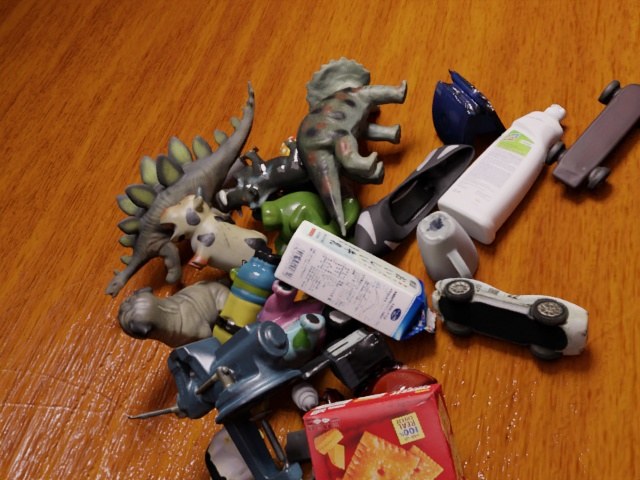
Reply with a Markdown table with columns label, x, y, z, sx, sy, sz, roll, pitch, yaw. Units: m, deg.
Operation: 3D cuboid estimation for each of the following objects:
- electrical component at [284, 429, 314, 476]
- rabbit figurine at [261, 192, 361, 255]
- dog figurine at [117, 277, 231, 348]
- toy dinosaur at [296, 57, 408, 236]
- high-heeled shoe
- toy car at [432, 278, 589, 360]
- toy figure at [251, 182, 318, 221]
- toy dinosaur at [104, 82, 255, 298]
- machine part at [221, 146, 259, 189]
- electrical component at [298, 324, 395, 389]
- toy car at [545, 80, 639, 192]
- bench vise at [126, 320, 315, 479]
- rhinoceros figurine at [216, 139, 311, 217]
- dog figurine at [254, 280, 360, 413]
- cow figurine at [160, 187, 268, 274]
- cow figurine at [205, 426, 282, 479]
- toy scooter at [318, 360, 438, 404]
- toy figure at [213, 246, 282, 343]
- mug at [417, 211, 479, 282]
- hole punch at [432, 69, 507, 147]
| label | x | y | z | sx | sy | sz | roll | pitch | yaw |
| --- | --- | --- | --- | --- | --- | --- | --- | --- | --- |
| electrical component | -0.020 | 0.290 | 0.759 | 0.063 | 0.021 | 0.094 | -17 | 52 | 18 |
| rabbit figurine | -0.002 | -0.003 | 0.892 | 0.159 | 0.121 | 0.170 | -18 | 33 | -11 |
| dog figurine | -0.229 | 0.105 | 0.890 | 0.121 | 0.190 | 0.172 | -8 | 54 | 24 |
| toy dinosaur | 0.030 | -0.180 | 0.913 | 0.192 | 0.131 | 0.405 | 13 | 47 | 19 |
| high-heeled shoe | 0.152 | -0.058 | 0.837 | 0.145 | 0.086 | 0.249 | -23 | 26 | 48 |
| toy car | 0.243 | 0.100 | 0.708 | 0.202 | 0.073 | 0.056 | 12 | 37 | 34 |
| toy figure | -0.058 | -0.079 | 1.010 | 0.154 | 0.057 | 0.064 | -35 | 17 | 8 |
| toy dinosaur | -0.251 | -0.083 | 1.015 | 0.471 | 0.198 | 0.105 | -49 | 31 | -8 |
| machine part | -0.229 | -0.122 | 1.121 | 0.243 | 0.079 | 0.079 | -35 | 49 | 3 |
| electrical component | 0.032 | 0.166 | 0.725 | 0.119 | 0.047 | 0.075 | -32 | 10 | -16 |
| toy car | 0.423 | -0.153 | 0.802 | 0.089 | 0.053 | 0.202 | 39 | 82 | 22 |
| bench vise | -0.098 | 0.222 | 0.681 | 0.223 | 0.129 | 0.241 | -37 | 73 | 18 |
| rhinoceros figurine | -0.097 | -0.104 | 0.967 | 0.190 | 0.073 | 0.112 | -19 | 62 | 15 |
| dog figurine | -0.052 | 0.163 | 0.815 | 0.109 | 0.191 | 0.219 | 46 | 119 | 28 |
| cow figurine | -0.183 | -0.008 | 0.938 | 0.085 | 0.195 | 0.127 | 148 | 141 | -67 |
| cow figurine | -0.104 | 0.336 | 0.743 | 0.098 | 0.068 | 0.168 | -45 | 46 | 2 |
| toy scooter | 0.067 | 0.226 | 0.724 | 0.184 | 0.075 | 0.135 | -44 | 47 | 1 |
| toy figure | -0.117 | 0.100 | 0.872 | 0.082 | 0.089 | 0.180 | 28 | 101 | 48 |
| mug | 0.184 | 0.017 | 0.780 | 0.081 | 0.107 | 0.110 | -28 | 48 | 11 |
| hole punch | 0.239 | -0.206 | 0.904 | 0.092 | 0.115 | 0.142 | -36 | 48 | 13 |
